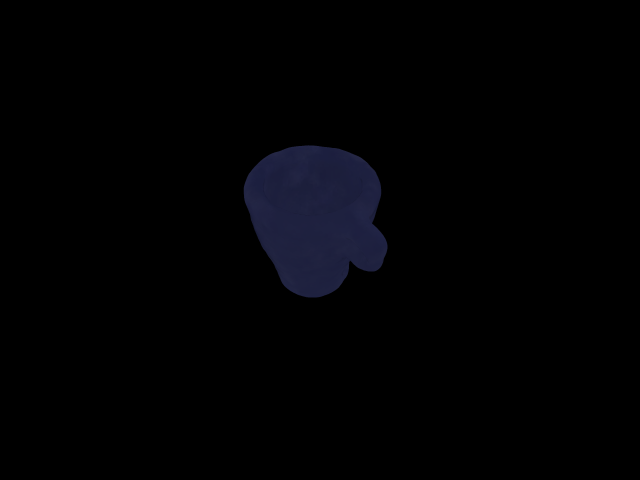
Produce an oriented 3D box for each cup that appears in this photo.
[{"bbox_3d":[0.004,0.001,0.400,0.092,0.095,0.117,-27,49,-26],"label":"cup"}]
